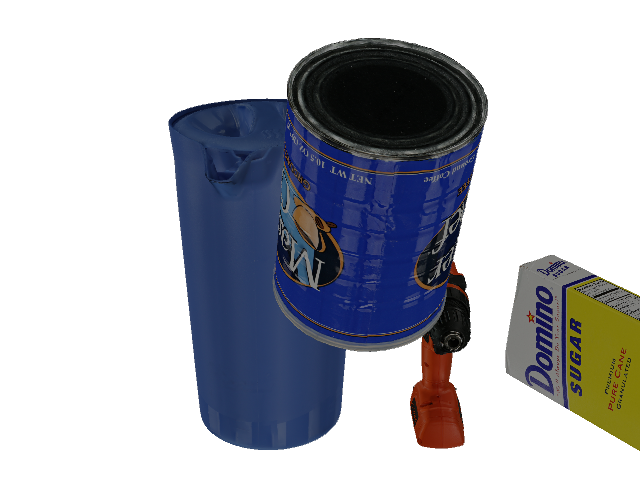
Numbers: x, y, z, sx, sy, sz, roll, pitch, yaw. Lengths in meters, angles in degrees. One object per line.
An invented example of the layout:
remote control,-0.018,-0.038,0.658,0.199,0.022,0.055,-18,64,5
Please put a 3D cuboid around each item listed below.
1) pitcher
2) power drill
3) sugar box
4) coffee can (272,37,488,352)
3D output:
pitcher,-0.034,0.020,0.784,0.149,0.243,0.145,-11,23,-26
power drill,0.131,0.126,1.148,0.057,0.188,0.184,1,23,1
sugar box,0.209,0.085,0.738,0.048,0.093,0.176,-16,30,-39
coffee can,0.028,-0.023,0.583,0.102,0.140,0.103,3,43,-3
